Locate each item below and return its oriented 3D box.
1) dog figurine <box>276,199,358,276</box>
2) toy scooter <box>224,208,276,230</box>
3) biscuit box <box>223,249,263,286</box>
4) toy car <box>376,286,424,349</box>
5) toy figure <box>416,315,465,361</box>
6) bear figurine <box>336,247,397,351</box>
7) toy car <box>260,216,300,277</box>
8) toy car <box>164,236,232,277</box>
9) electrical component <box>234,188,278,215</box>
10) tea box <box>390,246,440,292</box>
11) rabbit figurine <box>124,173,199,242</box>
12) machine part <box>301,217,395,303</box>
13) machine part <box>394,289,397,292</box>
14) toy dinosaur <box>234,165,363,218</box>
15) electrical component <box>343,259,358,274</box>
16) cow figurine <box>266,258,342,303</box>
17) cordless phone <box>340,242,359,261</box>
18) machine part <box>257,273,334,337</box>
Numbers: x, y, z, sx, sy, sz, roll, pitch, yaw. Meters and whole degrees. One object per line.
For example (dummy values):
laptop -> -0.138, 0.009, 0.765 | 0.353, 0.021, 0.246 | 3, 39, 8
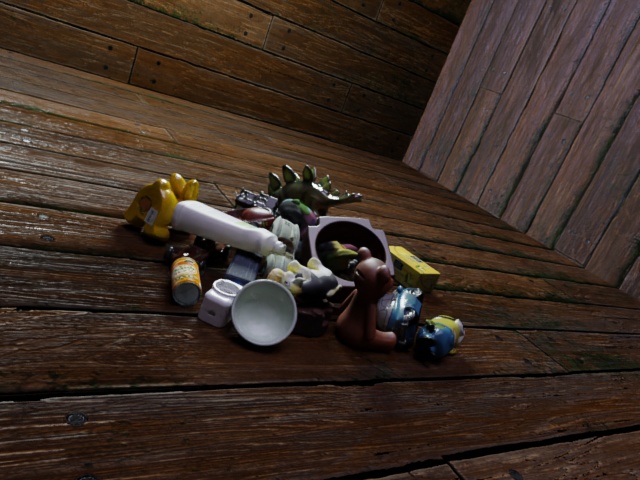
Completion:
dog figurine -> -0.003, -0.004, 1.391 | 0.219, 0.191, 0.108 | 7, 11, 4
toy scooter -> -0.211, -0.041, 1.365 | 0.184, 0.075, 0.135 | 1, 12, 25
biscuit box -> -0.168, 0.069, 1.163 | 0.063, 0.059, 0.203 | 21, 17, -6
toy car -> 0.174, 0.171, 1.211 | 0.103, 0.109, 0.162 | 11, 24, 16
toy figure -> 0.265, 0.215, 1.208 | 0.089, 0.082, 0.180 | 34, 24, 28
bear figurine -> 0.109, 0.122, 1.109 | 0.132, 0.195, 0.120 | 9, 19, -37
toy car -> -0.091, 0.032, 1.259 | 0.073, 0.056, 0.202 | 25, 45, -22
toy car -> -0.265, 0.025, 1.195 | 0.089, 0.053, 0.202 | 22, 19, 10
electrical component -> -0.167, -0.070, 1.464 | 0.134, 0.114, 0.058 | 22, 52, 0
tea box -> 0.257, 0.085, 1.586 | 0.098, 0.068, 0.170 | 3, 25, -44
rabbit figurine -> -0.351, -0.076, 1.271 | 0.122, 0.162, 0.173 | 18, -4, 30
machine part -> 0.062, 0.048, 1.260 | 0.201, 0.087, 0.201 | 2, 55, -16
machine part -> 0.196, 0.156, 1.366 | 0.084, 0.039, 0.139 | 22, 19, 18
toy dinosaur -> -0.083, -0.113, 1.561 | 0.472, 0.198, 0.105 | -5, -11, 34
electrical component -> 0.060, 0.058, 1.477 | 0.102, 0.045, 0.078 | 29, 21, 21
cow figurine -> -0.031, 0.091, 1.072 | 0.098, 0.068, 0.167 | 36, 23, 28
cordless phone -> 0.064, 0.005, 1.595 | 0.146, 0.088, 0.184 | 24, -9, -28
machine part -> -0.060, 0.131, 1.118 | 0.179, 0.056, 0.179 | 19, 18, -6
